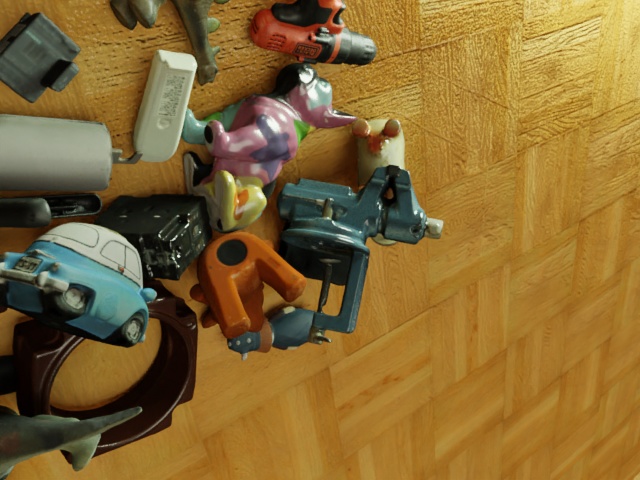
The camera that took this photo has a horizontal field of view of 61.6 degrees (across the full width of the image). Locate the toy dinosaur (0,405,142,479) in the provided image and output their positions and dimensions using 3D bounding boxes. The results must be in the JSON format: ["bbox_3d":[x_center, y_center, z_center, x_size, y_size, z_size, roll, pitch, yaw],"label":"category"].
[{"bbox_3d":[-0.363,0.240,0.533,0.192,0.131,0.404,36,106,-25],"label":"toy dinosaur"}]

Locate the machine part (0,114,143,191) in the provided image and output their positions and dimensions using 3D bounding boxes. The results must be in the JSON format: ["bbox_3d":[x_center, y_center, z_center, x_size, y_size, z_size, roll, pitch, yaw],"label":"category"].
[{"bbox_3d":[-0.304,-0.087,0.539,0.243,0.079,0.079,-4,112,-37],"label":"machine part"}]

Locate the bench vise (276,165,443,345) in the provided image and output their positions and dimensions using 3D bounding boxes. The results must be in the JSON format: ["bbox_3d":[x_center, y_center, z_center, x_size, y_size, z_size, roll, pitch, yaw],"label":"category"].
[{"bbox_3d":[0.041,0.021,0.703,0.224,0.129,0.240,13,81,-3],"label":"bench vise"}]

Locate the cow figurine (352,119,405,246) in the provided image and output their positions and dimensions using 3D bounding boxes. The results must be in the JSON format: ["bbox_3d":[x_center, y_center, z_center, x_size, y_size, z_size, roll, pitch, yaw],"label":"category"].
[{"bbox_3d":[0.096,-0.086,0.823,0.127,0.086,0.194,-36,122,-72],"label":"cow figurine"}]

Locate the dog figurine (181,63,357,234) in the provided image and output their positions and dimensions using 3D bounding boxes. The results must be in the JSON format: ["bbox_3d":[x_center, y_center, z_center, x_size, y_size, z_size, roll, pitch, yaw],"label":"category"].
[{"bbox_3d":[-0.059,-0.121,0.690,0.219,0.109,0.191,-20,120,-32],"label":"dog figurine"}]

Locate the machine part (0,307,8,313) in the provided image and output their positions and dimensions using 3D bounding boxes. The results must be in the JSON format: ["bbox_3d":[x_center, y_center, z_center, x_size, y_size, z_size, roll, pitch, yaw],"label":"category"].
[{"bbox_3d":[-0.378,0.047,0.481,0.179,0.180,0.056,-11,119,-33],"label":"machine part"}]

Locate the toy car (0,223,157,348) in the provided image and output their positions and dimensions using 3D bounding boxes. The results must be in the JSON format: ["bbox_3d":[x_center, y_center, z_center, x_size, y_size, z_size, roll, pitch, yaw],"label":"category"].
[{"bbox_3d":[-0.225,0.036,0.510,0.161,0.109,0.103,66,36,-61],"label":"toy car"}]

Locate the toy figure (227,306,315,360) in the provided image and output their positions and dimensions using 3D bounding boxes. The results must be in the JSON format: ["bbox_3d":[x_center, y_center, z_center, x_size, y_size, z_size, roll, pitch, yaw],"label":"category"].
[{"bbox_3d":[-0.073,0.143,0.824,0.154,0.064,0.057,-7,154,-30],"label":"toy figure"}]

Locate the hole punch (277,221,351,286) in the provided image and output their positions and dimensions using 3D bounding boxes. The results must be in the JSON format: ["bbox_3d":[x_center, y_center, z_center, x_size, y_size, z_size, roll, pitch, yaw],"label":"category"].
[{"bbox_3d":[-0.002,-0.002,0.808,0.116,0.092,0.142,15,104,-15],"label":"hole punch"}]

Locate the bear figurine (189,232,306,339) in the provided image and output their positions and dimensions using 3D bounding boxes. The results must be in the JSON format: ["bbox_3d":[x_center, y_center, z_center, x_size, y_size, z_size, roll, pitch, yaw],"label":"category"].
[{"bbox_3d":[-0.100,0.080,0.698,0.120,0.132,0.195,-30,153,-23],"label":"bear figurine"}]

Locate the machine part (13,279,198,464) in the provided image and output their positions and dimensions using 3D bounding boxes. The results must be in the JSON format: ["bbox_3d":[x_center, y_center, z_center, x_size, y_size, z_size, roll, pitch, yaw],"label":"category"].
[{"bbox_3d":[-0.256,0.155,0.661,0.201,0.087,0.201,-10,116,-41],"label":"machine part"}]

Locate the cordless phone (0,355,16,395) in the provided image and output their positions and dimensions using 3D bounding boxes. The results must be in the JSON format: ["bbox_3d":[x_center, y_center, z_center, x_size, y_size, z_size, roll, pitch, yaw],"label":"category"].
[{"bbox_3d":[-0.404,0.128,0.571,0.184,0.089,0.146,-2,110,-48],"label":"cordless phone"}]

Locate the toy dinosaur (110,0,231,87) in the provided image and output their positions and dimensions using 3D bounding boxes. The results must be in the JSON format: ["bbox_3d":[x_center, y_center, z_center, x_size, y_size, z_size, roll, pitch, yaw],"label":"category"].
[{"bbox_3d":[-0.156,-0.374,0.512,0.198,0.105,0.470,-37,137,-28],"label":"toy dinosaur"}]

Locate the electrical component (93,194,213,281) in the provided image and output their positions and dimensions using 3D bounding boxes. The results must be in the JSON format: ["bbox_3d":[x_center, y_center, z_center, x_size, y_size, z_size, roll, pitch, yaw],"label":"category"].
[{"bbox_3d":[-0.192,-0.011,0.618,0.115,0.134,0.058,2,119,9],"label":"electrical component"}]

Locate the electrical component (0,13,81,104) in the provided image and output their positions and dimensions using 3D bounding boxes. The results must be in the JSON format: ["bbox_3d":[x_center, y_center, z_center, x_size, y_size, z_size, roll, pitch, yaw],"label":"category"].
[{"bbox_3d":[-0.268,-0.168,0.502,0.075,0.119,0.047,-50,130,-5],"label":"electrical component"}]
